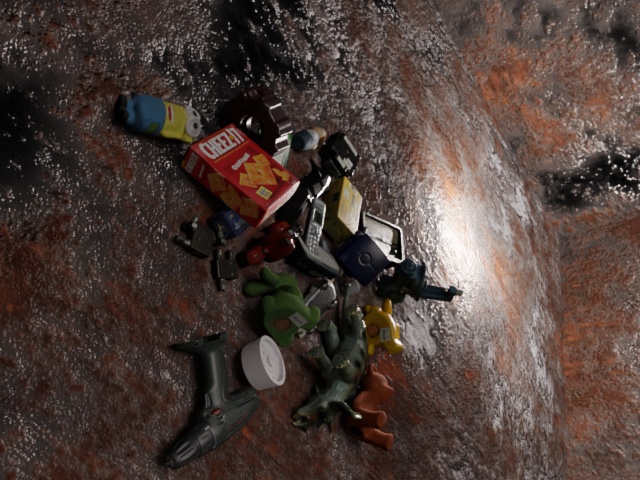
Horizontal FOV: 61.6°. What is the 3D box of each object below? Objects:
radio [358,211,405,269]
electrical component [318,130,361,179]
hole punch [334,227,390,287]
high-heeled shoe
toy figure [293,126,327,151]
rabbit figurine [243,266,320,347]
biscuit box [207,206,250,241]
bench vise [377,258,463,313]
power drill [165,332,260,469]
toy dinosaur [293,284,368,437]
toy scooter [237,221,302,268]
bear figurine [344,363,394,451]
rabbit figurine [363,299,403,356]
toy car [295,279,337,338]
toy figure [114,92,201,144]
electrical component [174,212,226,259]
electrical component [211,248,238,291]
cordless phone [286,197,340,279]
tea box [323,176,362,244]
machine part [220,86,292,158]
[{"bbox_3d":[0.169,0.007,1.634,0.229,0.073,0.131,18,61,-48],"label":"radio"},{"bbox_3d":[0.057,-0.248,1.612,0.114,0.058,0.134,53,40,-21],"label":"electrical component"},{"bbox_3d":[0.114,0.051,1.460,0.142,0.092,0.115,-43,124,-7],"label":"hole punch"},{"bbox_3d":[-0.038,-0.104,1.432,0.249,0.086,0.145,-65,152,-27],"label":"high-heeled shoe"},{"bbox_3d":[-0.020,-0.289,1.527,0.154,0.058,0.064,-36,111,-54],"label":"toy figure"},{"bbox_3d":[-0.096,0.133,1.214,0.159,0.121,0.170,36,20,-23],"label":"rabbit figurine"},{"bbox_3d":[-0.170,-0.069,1.230,0.062,0.059,0.203,61,37,-15],"label":"biscuit box"},{"bbox_3d":[0.297,0.146,1.596,0.129,0.241,0.223,-75,175,-47],"label":"bench vise"},{"bbox_3d":[-0.213,0.284,1.004,0.232,0.086,0.207,-9,78,-55],"label":"power drill"},{"bbox_3d":[0.063,0.297,1.334,0.405,0.131,0.192,-58,137,-51],"label":"toy dinosaur"},{"bbox_3d":[-0.096,0.003,1.233,0.075,0.135,0.184,62,36,-11],"label":"toy scooter"},{"bbox_3d":[0.147,0.422,1.383,0.196,0.132,0.120,-45,128,-45],"label":"bear figurine"},{"bbox_3d":[0.171,0.255,1.523,0.173,0.122,0.162,34,39,-59],"label":"rabbit figurine"},{"bbox_3d":[-0.018,0.166,1.334,0.202,0.056,0.073,-43,117,-51],"label":"toy car"},{"bbox_3d":[-0.325,-0.245,1.086,0.180,0.089,0.082,3,100,-42],"label":"toy figure"},{"bbox_3d":[-0.246,-0.008,1.115,0.102,0.045,0.078,39,45,-36],"label":"electrical component"},{"bbox_3d":[-0.204,0.064,1.159,0.063,0.021,0.094,10,67,-52],"label":"electrical component"},{"bbox_3d":[-0.002,-0.004,1.371,0.146,0.089,0.184,31,63,-42],"label":"cordless phone"},{"bbox_3d":[0.060,-0.086,1.525,0.098,0.068,0.170,47,38,-31],"label":"tea box"},{"bbox_3d":[-0.152,-0.263,1.250,0.056,0.179,0.179,-40,107,-49],"label":"machine part"}]
